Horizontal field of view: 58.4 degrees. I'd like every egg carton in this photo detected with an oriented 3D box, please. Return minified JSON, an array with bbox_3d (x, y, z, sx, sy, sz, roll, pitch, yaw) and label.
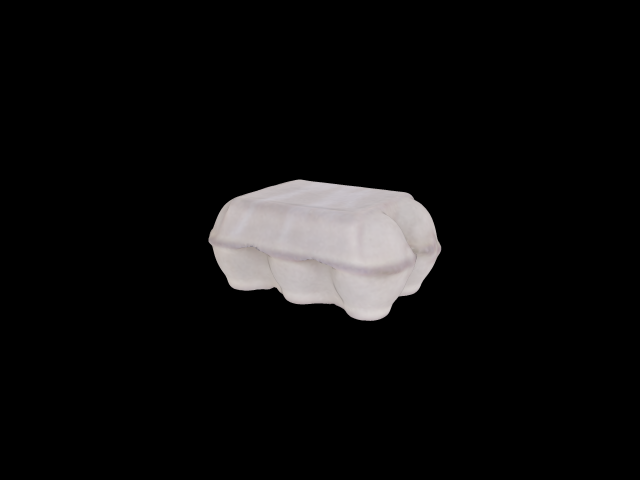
[{"bbox_3d":[0.004,0.001,0.400,0.149,0.069,0.107,9,19,29],"label":"egg carton"}]
